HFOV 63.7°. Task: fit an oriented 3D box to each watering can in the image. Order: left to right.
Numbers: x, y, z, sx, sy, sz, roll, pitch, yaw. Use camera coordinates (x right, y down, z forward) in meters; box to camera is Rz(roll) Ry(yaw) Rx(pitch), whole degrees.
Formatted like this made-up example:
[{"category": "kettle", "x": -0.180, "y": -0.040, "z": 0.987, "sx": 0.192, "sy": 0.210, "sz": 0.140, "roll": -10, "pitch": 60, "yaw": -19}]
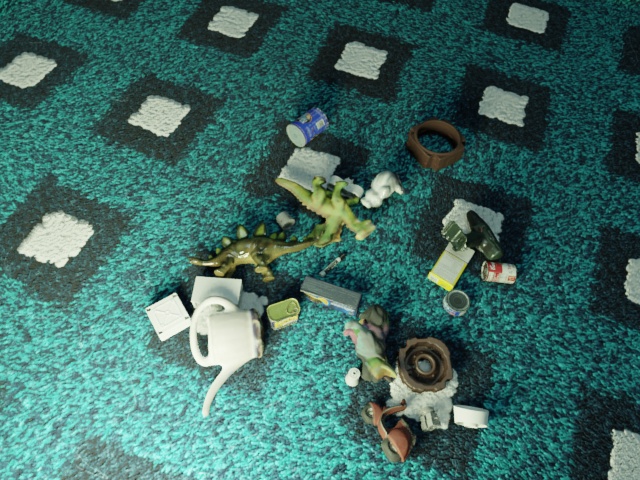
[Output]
[{"category": "watering can", "x": -0.276, "y": 0.338, "z": 1.568, "sx": 0.225, "sy": 0.102, "sz": 0.352, "roll": -6, "pitch": 74, "yaw": -12}]

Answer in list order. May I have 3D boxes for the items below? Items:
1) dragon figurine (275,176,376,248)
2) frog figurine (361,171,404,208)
[{"category": "dragon figurine", "x": 0.006, "y": -0.094, "z": 1.861, "sx": 0.411, "sy": 0.120, "sz": 0.247, "roll": 9, "pitch": 66, "yaw": 13}, {"category": "frog figurine", "x": 0.222, "y": -0.189, "z": 1.921, "sx": 0.160, "sy": 0.120, "sz": 0.140, "roll": -18, "pitch": 28, "yaw": -4}]
